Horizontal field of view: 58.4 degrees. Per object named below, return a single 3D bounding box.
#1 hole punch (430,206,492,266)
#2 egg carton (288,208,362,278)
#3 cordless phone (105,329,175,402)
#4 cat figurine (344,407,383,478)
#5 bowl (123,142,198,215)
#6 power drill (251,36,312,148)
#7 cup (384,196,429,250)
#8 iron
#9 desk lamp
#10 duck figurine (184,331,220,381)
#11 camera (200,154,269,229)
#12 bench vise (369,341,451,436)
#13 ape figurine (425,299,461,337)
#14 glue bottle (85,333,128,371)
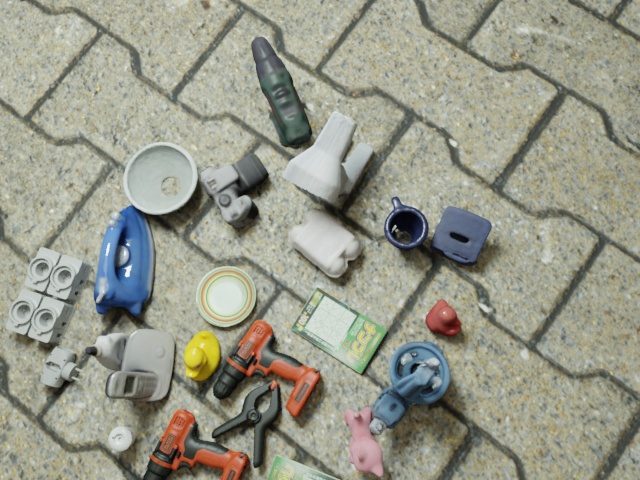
[{"bbox_3d":[0.297,-0.007,1.207,0.108,0.091,0.101,22,80,8],"label":"hole punch"},{"bbox_3d":[0.011,0.004,1.234,0.150,0.069,0.107,38,82,11],"label":"egg carton"},{"bbox_3d":[-0.364,0.250,1.143,0.094,0.185,0.147,2,78,4],"label":"cordless phone"},{"bbox_3d":[0.085,0.396,1.118,0.067,0.118,0.128,-12,77,1],"label":"cat figurine"},{"bbox_3d":[-0.347,-0.129,1.283,0.167,0.075,0.167,-1,77,4],"label":"bowl"},{"bbox_3d":[-0.081,-0.294,1.234,0.075,0.208,0.229,-25,77,-2],"label":"power drill"},{"bbox_3d":[0.175,-0.029,1.218,0.091,0.095,0.117,-20,77,-1],"label":"cup"},{"bbox_3d":[-0.429,0.028,1.219,0.118,0.141,0.258,0,78,4],"label":"iron"},{"bbox_3d":[0.021,-0.165,1.197,0.118,0.213,0.203,29,81,10],"label":"desk lamp"},{"bbox_3d":[-0.252,0.240,1.190,0.077,0.086,0.104,12,78,6],"label":"duck figurine"},{"bbox_3d":[-0.176,-0.120,1.257,0.137,0.101,0.143,-33,77,-4],"label":"camera"},{"bbox_3d":[0.178,0.286,1.084,0.121,0.220,0.207,20,80,8],"label":"bench vise"},{"bbox_3d":[0.256,0.158,1.173,0.076,0.092,0.078,-6,77,3],"label":"ape figurine"},{"bbox_3d":[-0.430,0.225,1.159,0.037,0.173,0.078,-2,77,4],"label":"glue bottle"}]
